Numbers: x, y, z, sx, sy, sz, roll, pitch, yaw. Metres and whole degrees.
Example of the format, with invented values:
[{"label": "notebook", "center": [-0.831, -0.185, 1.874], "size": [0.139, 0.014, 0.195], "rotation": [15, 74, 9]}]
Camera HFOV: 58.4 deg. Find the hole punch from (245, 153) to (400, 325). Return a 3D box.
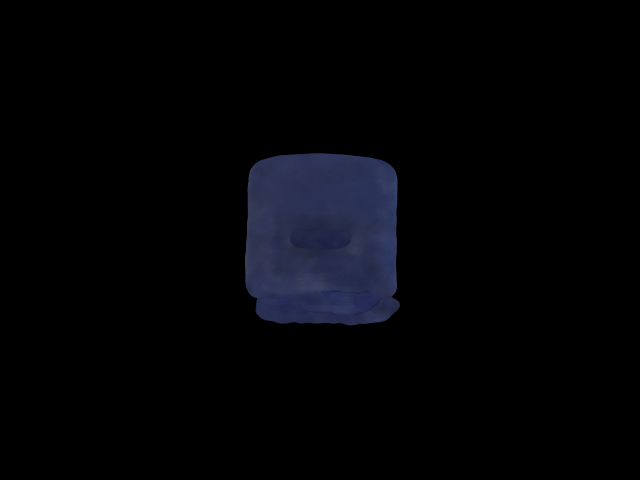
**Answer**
[{"label": "hole punch", "center": [0.004, 0.001, 0.400], "size": [0.108, 0.091, 0.101], "rotation": [0, 58, 0]}]
